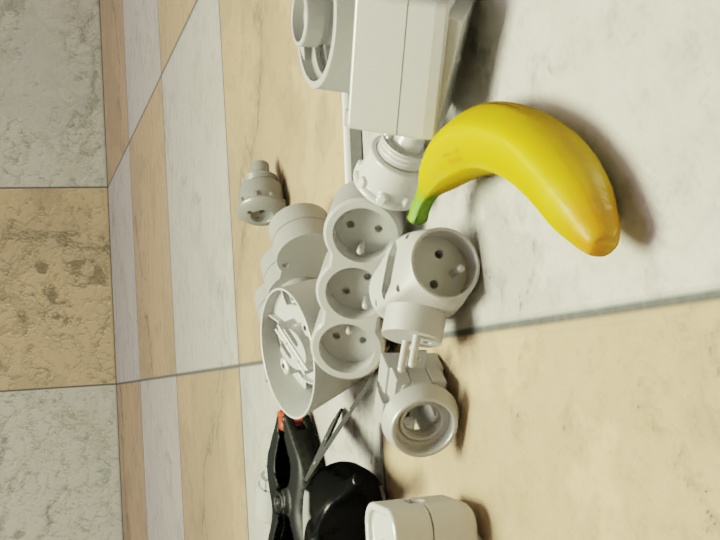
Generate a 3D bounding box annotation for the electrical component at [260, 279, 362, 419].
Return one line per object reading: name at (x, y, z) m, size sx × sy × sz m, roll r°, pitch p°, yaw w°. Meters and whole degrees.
electrical component at (-0.041, 0.058, 0.832) m, size 0.099 × 0.064 × 0.099 m, roll 30°, pitch 130°, yaw 43°

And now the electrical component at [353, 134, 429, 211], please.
electrical component at (0.026, -0.072, 0.679) m, size 0.048 × 0.048 × 0.062 m, roll -108°, pitch 32°, yaw -40°

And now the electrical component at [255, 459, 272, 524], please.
electrical component at (-0.079, 0.205, 1.025) m, size 0.040 × 0.040 × 0.078 m, roll -136°, pitch 47°, yaw -65°

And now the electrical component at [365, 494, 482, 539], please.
electrical component at (0.041, 0.184, 0.635) m, size 0.054 × 0.059 × 0.095 m, roll 168°, pitch 100°, yaw -71°

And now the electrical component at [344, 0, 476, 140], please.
electrical component at (0.029, -0.118, 0.618) m, size 0.061 × 0.061 × 0.096 m, roll -64°, pitch -19°, yaw -57°

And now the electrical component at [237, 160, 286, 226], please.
electrical component at (-0.096, -0.077, 1.045) m, size 0.048 × 0.048 × 0.062 m, roll 116°, pitch 153°, yaw -55°

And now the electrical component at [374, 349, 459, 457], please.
electrical component at (0.034, 0.084, 0.669) m, size 0.055 × 0.048 × 0.066 m, roll -114°, pitch 27°, yaw -64°

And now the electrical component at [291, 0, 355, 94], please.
electrical component at (-0.015, -0.178, 0.761) m, size 0.108 × 0.060 × 0.108 m, roll 178°, pitch 90°, yaw -71°

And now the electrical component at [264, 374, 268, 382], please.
electrical component at (-0.067, 0.079, 0.980) m, size 0.040 × 0.040 × 0.046 m, roll 146°, pitch 126°, yaw -69°

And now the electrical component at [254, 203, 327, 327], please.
electrical component at (-0.052, 0.018, 0.907) m, size 0.138 × 0.052 × 0.073 m, roll 107°, pitch 154°, yaw -44°

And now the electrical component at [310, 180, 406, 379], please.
electrical component at (0.000, 0.000, 0.754) m, size 0.073 × 0.052 × 0.138 m, roll -75°, pitch -6°, yaw -63°

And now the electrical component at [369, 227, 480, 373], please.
electrical component at (0.034, 0.022, 0.645) m, size 0.077 × 0.043 × 0.079 m, roll 141°, pitch 142°, yaw -67°
